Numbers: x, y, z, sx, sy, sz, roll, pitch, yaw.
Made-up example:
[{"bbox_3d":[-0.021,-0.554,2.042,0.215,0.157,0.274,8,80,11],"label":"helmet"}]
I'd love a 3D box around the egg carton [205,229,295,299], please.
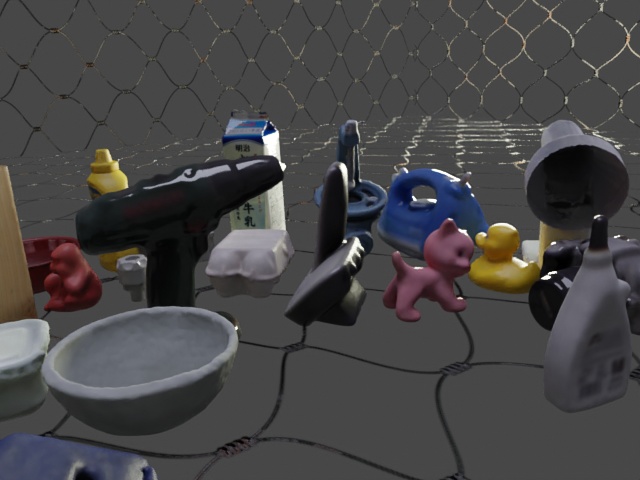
[{"bbox_3d":[-0.097,0.030,0.831,0.107,0.069,0.150,0,17,8],"label":"egg carton"}]

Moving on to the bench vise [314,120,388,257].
[{"bbox_3d":[0.035,-0.096,0.969,0.122,0.220,0.206,-10,18,-23],"label":"bench vise"}]

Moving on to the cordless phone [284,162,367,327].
[{"bbox_3d":[0.007,0.003,0.709,0.094,0.185,0.147,0,17,9],"label":"cordless phone"}]

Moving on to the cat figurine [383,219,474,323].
[{"bbox_3d":[0.142,0.030,0.716,0.128,0.118,0.067,-10,18,-22],"label":"cat figurine"}]

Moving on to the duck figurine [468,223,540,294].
[{"bbox_3d":[0.253,0.021,0.782,0.078,0.086,0.104,-15,21,-34],"label":"duck figurine"}]

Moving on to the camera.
[{"bbox_3d":[0.302,0.048,0.663,0.137,0.101,0.142,-10,18,-22],"label":"camera"}]

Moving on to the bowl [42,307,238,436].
[{"bbox_3d":[-0.155,0.125,0.518,0.167,0.075,0.167,-2,17,1],"label":"bowl"}]

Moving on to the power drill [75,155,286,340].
[{"bbox_3d":[-0.145,0.016,0.647,0.230,0.208,0.075,-8,18,-18],"label":"power drill"}]

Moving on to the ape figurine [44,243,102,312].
[{"bbox_3d":[-0.335,0.049,0.767,0.076,0.092,0.077,-12,19,-28],"label":"ape figurine"}]

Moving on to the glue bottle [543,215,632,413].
[{"bbox_3d":[0.237,0.063,0.498,0.078,0.173,0.037,-9,18,-19],"label":"glue bottle"}]

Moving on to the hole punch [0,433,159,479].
[{"bbox_3d":[-0.149,0.168,0.347,0.101,0.091,0.108,-7,17,-14],"label":"hole punch"}]

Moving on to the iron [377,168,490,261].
[{"bbox_3d":[0.170,-0.058,0.960,0.119,0.141,0.257,-12,19,-27],"label":"iron"}]

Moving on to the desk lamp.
[{"bbox_3d":[0.336,-0.052,0.790,0.117,0.214,0.203,2,17,14],"label":"desk lamp"}]
